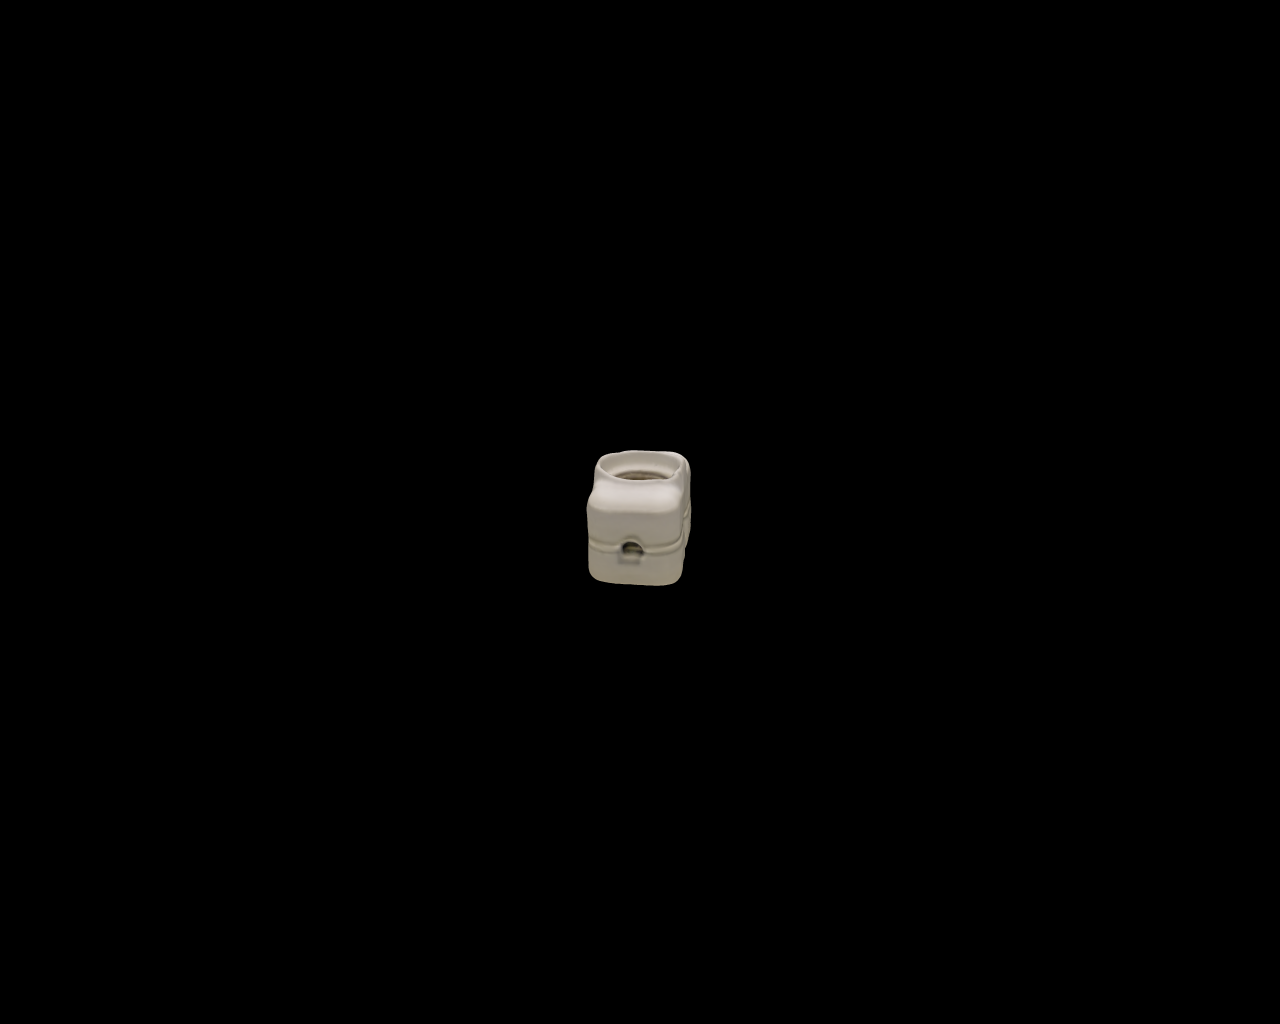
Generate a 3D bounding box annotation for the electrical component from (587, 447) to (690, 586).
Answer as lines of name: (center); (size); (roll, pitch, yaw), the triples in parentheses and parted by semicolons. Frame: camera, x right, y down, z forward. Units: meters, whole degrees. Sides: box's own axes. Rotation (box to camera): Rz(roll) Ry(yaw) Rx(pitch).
electrical component: (0.001, -0.003, 0.650); (0.054, 0.059, 0.095); (3, 22, 7)
